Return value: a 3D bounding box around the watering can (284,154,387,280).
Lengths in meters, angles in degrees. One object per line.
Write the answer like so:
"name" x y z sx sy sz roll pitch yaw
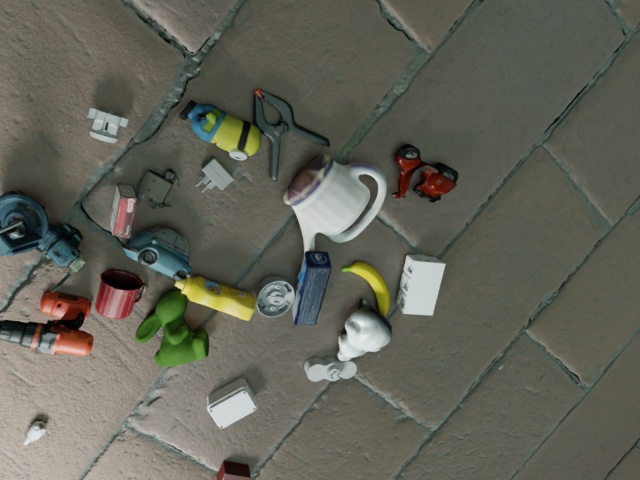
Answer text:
"watering can" 0.004 -0.063 1.244 0.222 0.106 0.345 39 101 -25

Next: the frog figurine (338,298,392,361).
"frog figurine" 0.108 0.257 1.358 0.160 0.124 0.135 -49 133 -9
